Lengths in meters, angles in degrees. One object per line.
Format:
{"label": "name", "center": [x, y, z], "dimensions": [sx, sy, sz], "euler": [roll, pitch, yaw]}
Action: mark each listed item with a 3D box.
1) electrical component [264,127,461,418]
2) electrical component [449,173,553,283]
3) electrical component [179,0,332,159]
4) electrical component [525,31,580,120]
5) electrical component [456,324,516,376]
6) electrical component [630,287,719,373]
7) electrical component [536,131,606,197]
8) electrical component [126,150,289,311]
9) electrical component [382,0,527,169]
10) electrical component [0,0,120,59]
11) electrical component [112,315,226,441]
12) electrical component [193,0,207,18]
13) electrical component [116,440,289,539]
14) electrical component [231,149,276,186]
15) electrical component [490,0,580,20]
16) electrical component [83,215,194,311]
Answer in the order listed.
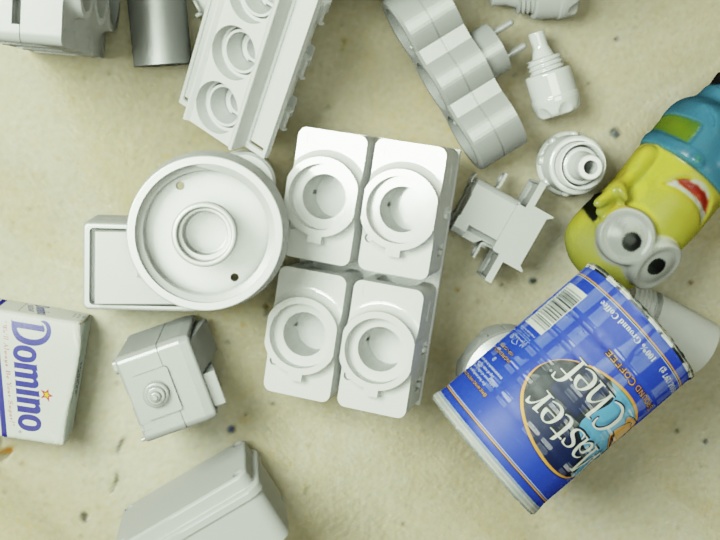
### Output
{"label": "electrical component", "center": [0.000, 0.000, 0.753], "dimensions": [0.105, 0.060, 0.186], "euler": [10, 98, 14]}
{"label": "electrical component", "center": [0.099, -0.035, 0.784], "dimensions": [0.064, 0.042, 0.081], "euler": [28, 95, -5]}
{"label": "electrical component", "center": [-0.067, -0.148, 0.717], "dimensions": [0.079, 0.063, 0.121], "euler": [34, 123, 19]}
{"label": "electrical component", "center": [0.135, -0.141, 0.775], "dimensions": [0.035, 0.035, 0.061], "euler": [-18, 97, -2]}
{"label": "electrical component", "center": [0.112, 0.080, 0.797], "dimensions": [0.080, 0.051, 0.080], "euler": [-1, 98, -5]}
{"label": "electrical component", "center": [0.222, 0.040, 0.805], "dimensions": [0.081, 0.043, 0.043], "euler": [28, 95, -8]}
{"label": "electrical component", "center": [0.156, -0.075, 0.772], "dimensions": [0.048, 0.062, 0.048], "euler": [-1, 98, -5]}
{"label": "electrical component", "center": [-0.099, -0.024, 0.696], "dimensions": [0.108, 0.060, 0.108], "euler": [0, 95, -5]}
{"label": "electrical component", "center": [0.082, -0.148, 0.759], "dimensions": [0.074, 0.052, 0.138], "euler": [-32, 100, 0]}
{"label": "electrical component", "center": [-0.194, -0.184, 0.679], "dimensions": [0.062, 0.150, 0.089], "euler": [4, 98, -5]}
{"label": "electrical component", "center": [-0.130, 0.074, 0.751], "dimensions": [0.061, 0.096, 0.061], "euler": [-19, 100, -2]}
{"label": "electrical component", "center": [-0.082, -0.199, 0.743], "dimensions": [0.078, 0.040, 0.040], "euler": [-29, 100, 0]}
{"label": "electrical component", "center": [-0.114, 0.182, 0.778], "dimensions": [0.113, 0.078, 0.057], "euler": [-30, 103, 0]}
{"label": "electrical component", "center": [-0.082, -0.062, 0.756], "dimensions": [0.045, 0.055, 0.045], "euler": [-1, 98, -5]}
{"label": "electrical component", "center": [0.123, -0.195, 0.765], "dimensions": [0.061, 0.035, 0.035], "euler": [-3, 99, -2]}
{"label": "electrical component", "center": [-0.144, -0.005, 0.756], "dimensions": [0.096, 0.061, 0.061], "euler": [2, 98, -6]}
